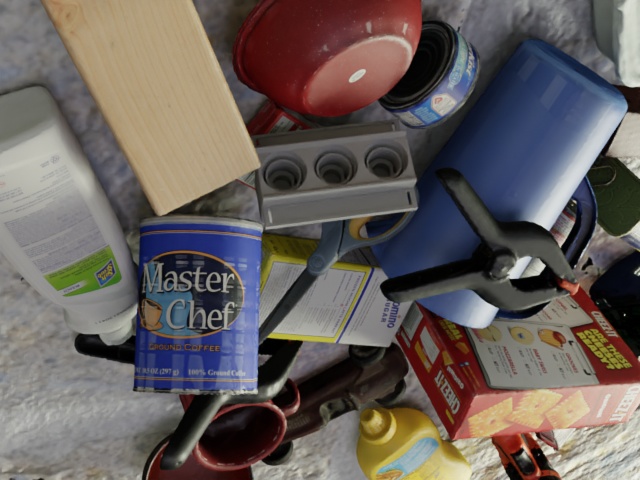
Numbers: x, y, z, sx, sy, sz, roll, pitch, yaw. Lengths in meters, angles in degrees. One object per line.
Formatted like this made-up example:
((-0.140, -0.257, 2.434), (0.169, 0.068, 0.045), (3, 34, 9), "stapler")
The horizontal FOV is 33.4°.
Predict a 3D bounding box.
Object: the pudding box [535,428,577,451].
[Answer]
((0.286, 0.173, 1.225), (0.113, 0.039, 0.090), (-44, 138, -16), "pudding box")

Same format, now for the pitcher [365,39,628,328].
((0.169, -0.046, 0.951), (0.149, 0.145, 0.243), (4, 124, -53), "pitcher")

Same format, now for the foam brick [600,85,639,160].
((0.295, -0.111, 1.010), (0.078, 0.053, 0.051), (0, 126, -27), "foam brick")

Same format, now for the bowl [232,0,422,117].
((0.017, -0.143, 0.809), (0.162, 0.055, 0.162), (-22, 156, -11), "bowl")

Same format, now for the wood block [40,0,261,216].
((-0.126, -0.131, 0.766), (0.091, 0.090, 0.206), (-26, 133, -4), "wood block")

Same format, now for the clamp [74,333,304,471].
((-0.096, 0.126, 0.962), (0.209, 0.165, 0.036), (-7, 133, -33), "clamp")

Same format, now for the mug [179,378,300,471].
((-0.078, 0.158, 1.033), (0.117, 0.081, 0.093), (-15, 132, -14), "mug")

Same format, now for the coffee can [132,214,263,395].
((-0.100, 0.055, 0.877), (0.102, 0.103, 0.140), (5, 83, -29), "coffee can")

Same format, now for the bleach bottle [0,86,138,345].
((-0.211, 0.001, 0.854), (0.102, 0.068, 0.251), (-23, 135, -7), "bleach bottle")

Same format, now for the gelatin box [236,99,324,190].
((-0.029, -0.072, 0.903), (0.089, 0.030, 0.073), (27, 113, -39), "gelatin box")

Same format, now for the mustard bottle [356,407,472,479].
((0.094, 0.240, 1.199), (0.096, 0.058, 0.191), (-36, 134, 4), "mustard bottle")

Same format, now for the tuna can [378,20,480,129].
((0.085, -0.135, 0.867), (0.086, 0.086, 0.033), (-46, 130, 15), "tuna can")

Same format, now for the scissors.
((-0.006, 0.001, 0.933), (0.202, 0.096, 0.016), (-36, 163, 5), "scissors")

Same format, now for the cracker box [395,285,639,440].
((0.197, 0.113, 1.072), (0.213, 0.164, 0.072), (0, 129, -26), "cracker box")

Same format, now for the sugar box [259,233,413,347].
((0.005, 0.049, 1.009), (0.175, 0.048, 0.093), (7, 121, -34), "sugar box")

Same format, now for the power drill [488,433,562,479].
((0.213, 0.229, 1.176), (0.057, 0.184, 0.187), (-32, 124, 2), "power drill")

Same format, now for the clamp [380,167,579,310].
((0.142, 0.005, 0.880), (0.171, 0.039, 0.120), (7, 119, -22), "clamp")

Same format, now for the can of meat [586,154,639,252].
((0.302, -0.033, 1.046), (0.083, 0.102, 0.057), (27, 111, -41), "can of meat")

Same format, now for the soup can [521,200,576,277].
((0.206, -0.002, 1.047), (0.068, 0.068, 0.102), (27, 112, -39), "soup can")
